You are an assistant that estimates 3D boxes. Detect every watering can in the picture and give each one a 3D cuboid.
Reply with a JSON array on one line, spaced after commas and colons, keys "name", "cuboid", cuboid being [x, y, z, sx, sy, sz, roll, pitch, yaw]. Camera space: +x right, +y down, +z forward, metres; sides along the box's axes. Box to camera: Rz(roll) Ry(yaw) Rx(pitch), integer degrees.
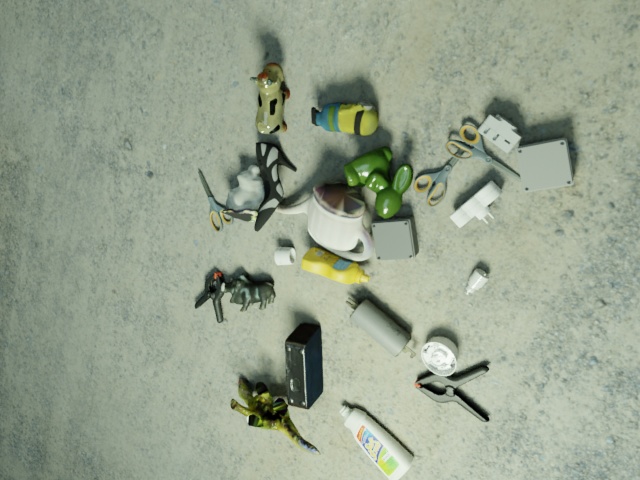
[{"name": "watering can", "cuboid": [0.004, -0.072, 1.422, 0.350, 0.106, 0.219, 31, 139, 19]}]

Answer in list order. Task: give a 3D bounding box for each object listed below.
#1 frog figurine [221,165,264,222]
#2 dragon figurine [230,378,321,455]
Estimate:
[{"name": "frog figurine", "cuboid": [-0.213, -0.140, 1.542, 0.137, 0.121, 0.162, -5, 65, 35]}, {"name": "dragon figurine", "cuboid": [-0.136, 0.567, 1.627, 0.414, 0.238, 0.123, 32, 73, 30]}]
